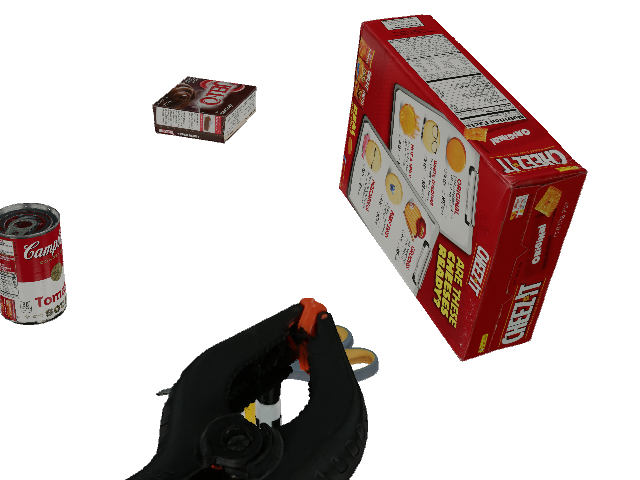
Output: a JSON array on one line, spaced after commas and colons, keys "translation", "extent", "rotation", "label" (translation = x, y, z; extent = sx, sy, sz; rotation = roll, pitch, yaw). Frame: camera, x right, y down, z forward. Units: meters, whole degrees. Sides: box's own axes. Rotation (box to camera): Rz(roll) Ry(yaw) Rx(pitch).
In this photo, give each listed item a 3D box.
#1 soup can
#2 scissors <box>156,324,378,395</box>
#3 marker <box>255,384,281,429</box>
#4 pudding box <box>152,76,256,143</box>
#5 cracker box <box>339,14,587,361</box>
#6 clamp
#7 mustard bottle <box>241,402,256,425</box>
[{"translation": [-0.287, 0.023, 1.048], "extent": [0.068, 0.102, 0.068], "rotation": [2, 29, -1], "label": "soup can"}, {"translation": [-0.048, 0.111, 0.989], "extent": [0.201, 0.016, 0.096], "rotation": [-3, 27, -2], "label": "scissors"}, {"translation": [-0.035, 0.131, 0.720], "extent": [0.020, 0.121, 0.020], "rotation": [1, 33, -1], "label": "marker"}, {"translation": [-0.134, -0.155, 1.251], "extent": [0.090, 0.039, 0.113], "rotation": [9, 30, 13], "label": "pudding box"}, {"translation": [0.095, -0.045, 0.797], "extent": [0.072, 0.164, 0.214], "rotation": [-13, 45, -22], "label": "cracker box"}, {"translation": [-0.022, 0.091, 0.386], "extent": [0.120, 0.039, 0.171], "rotation": [24, 49, 17], "label": "clamp"}, {"translation": [-0.108, 0.199, 1.306], "extent": [0.096, 0.058, 0.191], "rotation": [-3, 27, -3], "label": "mustard bottle"}]
